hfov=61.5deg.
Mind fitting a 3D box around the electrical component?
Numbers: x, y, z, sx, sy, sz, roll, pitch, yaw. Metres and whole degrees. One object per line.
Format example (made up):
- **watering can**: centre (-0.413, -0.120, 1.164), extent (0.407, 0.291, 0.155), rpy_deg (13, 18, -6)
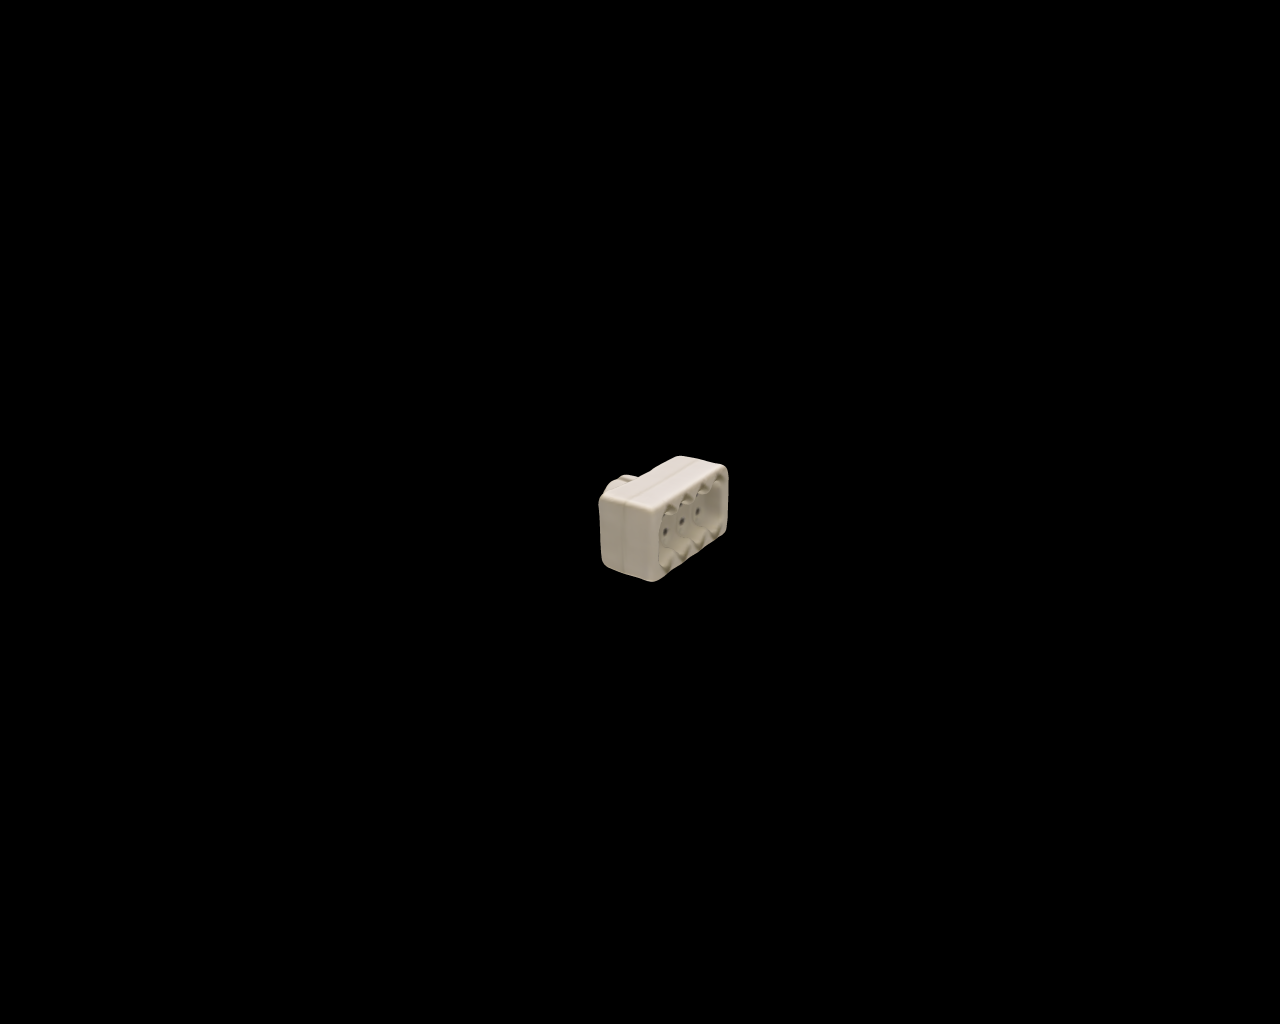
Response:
- **electrical component**: centre (0.001, -0.003, 0.650), extent (0.076, 0.047, 0.083), rpy_deg (17, 29, 32)
